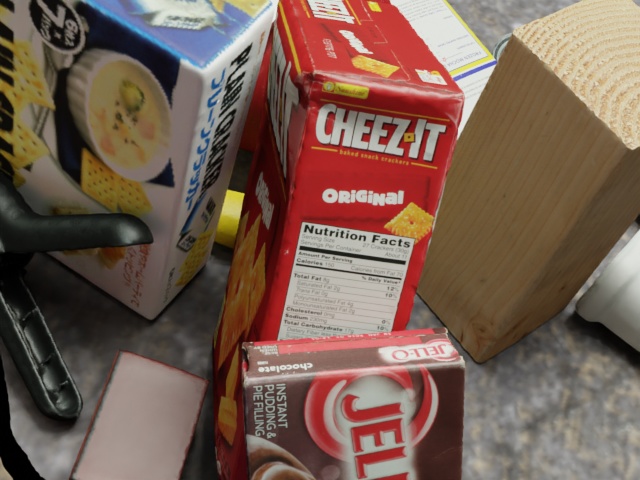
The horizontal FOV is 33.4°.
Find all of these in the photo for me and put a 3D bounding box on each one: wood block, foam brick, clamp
[{"bbox_3d":[0.131,-0.030,0.622,0.090,0.206,0.091,-27,65,-32],"label":"wood block"},{"bbox_3d":[-0.094,0.107,0.551,0.051,0.053,0.078,17,52,-3],"label":"foam brick"},{"bbox_3d":[-0.175,0.019,0.584,0.172,0.120,0.039,22,7,25],"label":"clamp"}]

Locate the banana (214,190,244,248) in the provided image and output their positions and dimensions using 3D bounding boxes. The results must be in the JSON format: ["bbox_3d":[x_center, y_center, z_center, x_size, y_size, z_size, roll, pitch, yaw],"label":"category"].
[{"bbox_3d":[0.006,-0.021,0.682,0.197,0.037,0.069,-15,70,-16],"label":"banana"}]

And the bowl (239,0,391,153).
[{"bbox_3d":[-0.002,-0.106,0.679,0.055,0.162,0.161,43,53,3],"label":"bowl"}]

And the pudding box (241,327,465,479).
[{"bbox_3d":[0.014,0.096,0.455,0.090,0.113,0.039,-4,25,-5],"label":"pudding box"}]

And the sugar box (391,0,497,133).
[{"bbox_3d":[0.075,-0.122,0.770,0.093,0.048,0.176,-26,74,-31],"label":"sugar box"}]

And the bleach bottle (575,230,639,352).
[{"bbox_3d":[0.291,0.087,0.675,0.251,0.068,0.102,41,53,13],"label":"bleach bottle"}]

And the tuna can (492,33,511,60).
[{"bbox_3d":[0.166,-0.118,0.812,0.086,0.034,0.086,8,52,-11],"label":"tuna can"}]

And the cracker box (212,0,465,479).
[{"bbox_3d":[-0.003,0.001,0.524,0.072,0.214,0.164,7,23,-10],"label":"cracker box"}]
